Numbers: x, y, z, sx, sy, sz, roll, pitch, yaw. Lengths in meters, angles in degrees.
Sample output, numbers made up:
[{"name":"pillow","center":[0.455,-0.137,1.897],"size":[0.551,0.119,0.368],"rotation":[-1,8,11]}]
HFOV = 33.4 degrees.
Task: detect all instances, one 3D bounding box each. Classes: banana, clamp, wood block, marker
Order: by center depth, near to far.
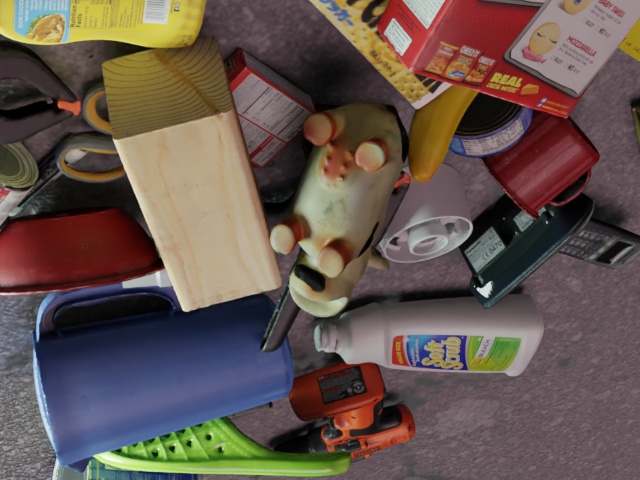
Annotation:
[{"name":"clamp","center":[-0.260,-0.120,0.778],"size":[0.171,0.039,0.120],"rotation":[-6,124,-30]},{"name":"wood block","center":[-0.096,-0.047,0.846],"size":[0.090,0.091,0.206],"rotation":[-14,139,-2]},{"name":"banana","center":[0.128,-0.130,0.883],"size":[0.197,0.070,0.037],"rotation":[-44,136,-10]},{"name":"marker","center":[-0.241,-0.044,0.893],"size":[0.121,0.020,0.020],"rotation":[-37,137,21]},{"name":"clamp","center":[-0.006,0.001,0.987],"size":[0.210,0.036,0.164],"rotation":[-24,108,-2]}]

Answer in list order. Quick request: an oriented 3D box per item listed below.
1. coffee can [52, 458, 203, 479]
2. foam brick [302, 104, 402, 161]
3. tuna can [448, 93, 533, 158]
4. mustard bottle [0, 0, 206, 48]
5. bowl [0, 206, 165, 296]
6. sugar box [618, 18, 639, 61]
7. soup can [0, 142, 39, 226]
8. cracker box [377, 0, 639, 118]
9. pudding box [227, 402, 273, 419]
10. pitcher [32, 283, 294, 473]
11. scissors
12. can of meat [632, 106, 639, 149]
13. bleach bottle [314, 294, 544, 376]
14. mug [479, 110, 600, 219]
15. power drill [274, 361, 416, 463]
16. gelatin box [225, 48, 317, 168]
[{"name":"coffee can","center":[-0.217,0.276,1.205],"size":[0.140,0.103,0.103],"rotation":[13,131,-33]},{"name":"foam brick","center":[0.031,-0.082,0.934],"size":[0.078,0.051,0.053],"rotation":[-2,137,-21]},{"name":"tuna can","center":[0.138,-0.113,0.916],"size":[0.086,0.086,0.033],"rotation":[-24,142,6]},{"name":"mustard bottle","center":[-0.176,-0.179,0.734],"size":[0.191,0.058,0.096],"rotation":[-3,142,-19]},{"name":"bowl","center":[-0.210,0.005,0.894],"size":[0.162,0.162,0.055],"rotation":[-8,97,-14]},{"name":"sugar box","center":[0.304,-0.232,0.878],"size":[0.093,0.048,0.176],"rotation":[19,128,-37]},{"name":"soup can","center":[-0.279,-0.034,0.852],"size":[0.068,0.068,0.102],"rotation":[23,124,-39]},{"name":"cracker box","center":[0.160,-0.202,0.735],"size":[0.163,0.072,0.214],"rotation":[9,124,-35]},{"name":"pudding box","center":[-0.113,0.162,1.168],"size":[0.113,0.039,0.090],"rotation":[-13,142,-4]},{"name":"pitcher","center":[-0.155,0.119,1.043],"size":[0.242,0.145,0.149],"rotation":[-13,153,-14]},{"name":"scissors","center":[-0.121,-0.091,0.889],"size":[0.201,0.016,0.096],"rotation":[-10,127,-29]},{"name":"can of meat","center":[0.358,-0.106,1.037],"size":[0.084,0.057,0.102],"rotation":[-27,141,6]},{"name":"bleach bottle","center":[0.115,0.109,1.182],"size":[0.250,0.068,0.103],"rotation":[-1,138,-17]},{"name":"mug","center":[0.208,-0.074,0.985],"size":[0.082,0.093,0.117],"rotation":[-41,125,17]},{"name":"power drill","center":[0.016,0.212,1.252],"size":[0.184,0.057,0.187],"rotation":[-19,149,-1]},{"name":"gelatin box","center":[-0.057,-0.108,0.886],"size":[0.073,0.030,0.089],"rotation":[-41,134,23]}]
